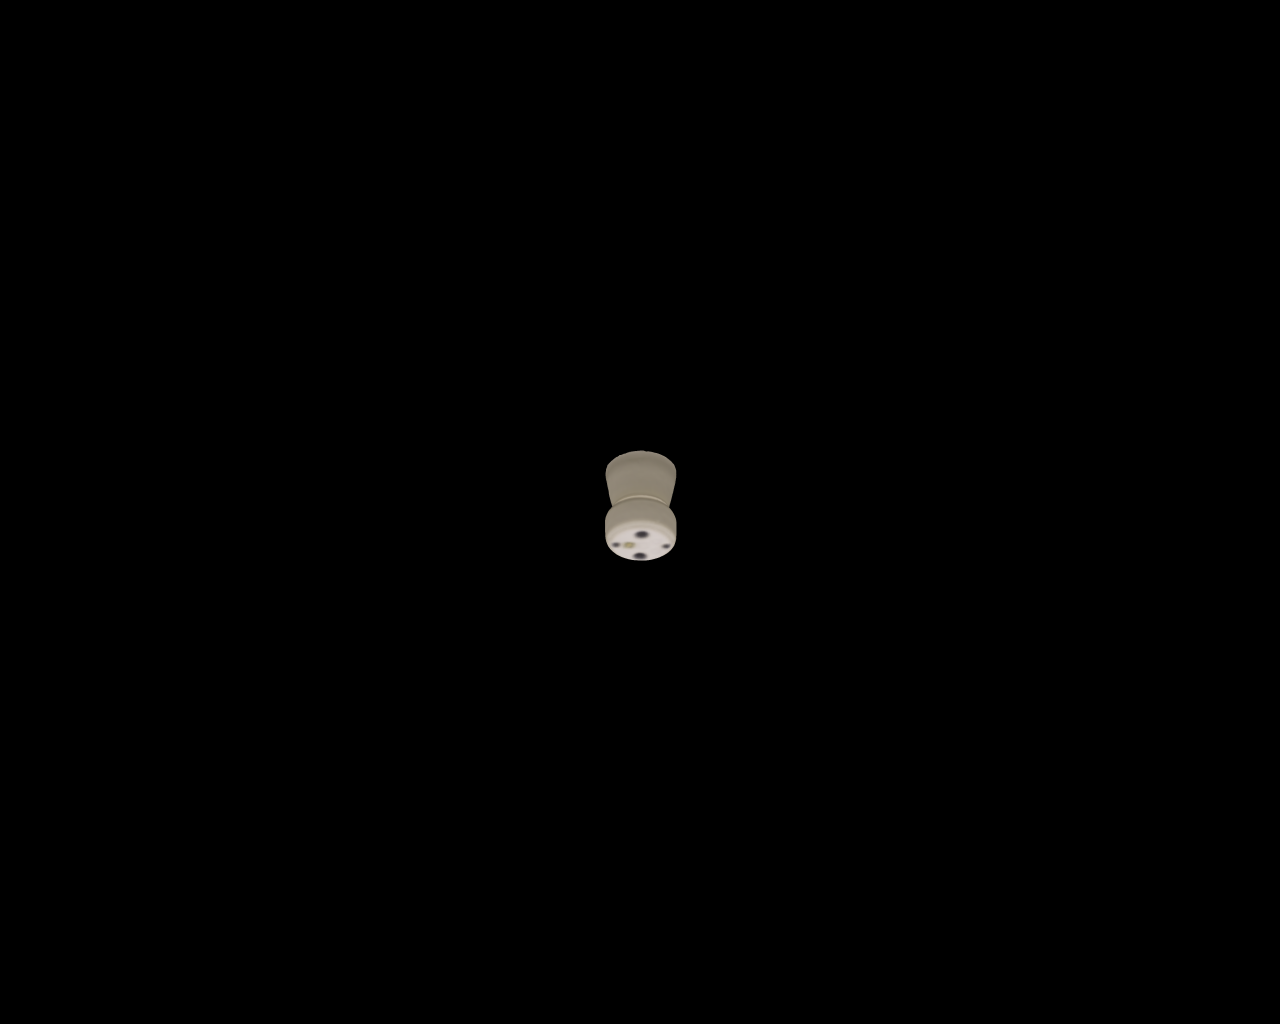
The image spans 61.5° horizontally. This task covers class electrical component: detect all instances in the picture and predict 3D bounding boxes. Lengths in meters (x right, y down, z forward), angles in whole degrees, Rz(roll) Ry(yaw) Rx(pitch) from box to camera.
[{"bbox_3d":[0.001,-0.003,0.650,0.045,0.055,0.044,0,-34,0],"label":"electrical component"}]
